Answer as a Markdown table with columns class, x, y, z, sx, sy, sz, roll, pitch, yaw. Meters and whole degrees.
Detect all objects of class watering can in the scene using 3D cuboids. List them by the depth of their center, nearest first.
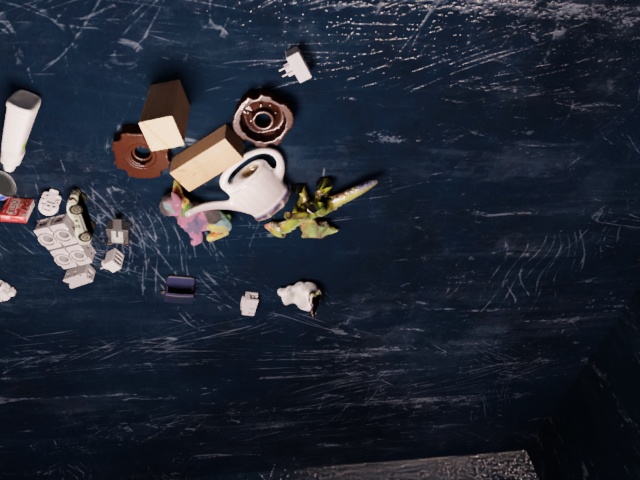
| class | x | y | z | sx | sy | sz | roll | pitch | yaw |
| --- | --- | --- | --- | --- | --- | --- | --- | --- | --- |
| watering can | -0.238 | -0.142 | 1.630 | 0.347 | 0.106 | 0.221 | -41 | 126 | 4 |

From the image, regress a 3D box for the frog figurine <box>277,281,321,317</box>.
| class | x | y | z | sx | sy | sz | roll | pitch | yaw |
| --- | --- | --- | --- | --- | --- | --- | --- | --- | --- |
| frog figurine | -0.080 | 0.215 | 2.008 | 0.160 | 0.125 | 0.134 | 16 | 148 | 26 |

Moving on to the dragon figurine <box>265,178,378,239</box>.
| class | x | y | z | sx | sy | sz | roll | pitch | yaw |
| --- | --- | --- | --- | --- | --- | --- | --- | --- | --- |
| dragon figurine | 0.005 | -0.089 | 1.761 | 0.410 | 0.125 | 0.238 | -11 | 150 | 3 |
